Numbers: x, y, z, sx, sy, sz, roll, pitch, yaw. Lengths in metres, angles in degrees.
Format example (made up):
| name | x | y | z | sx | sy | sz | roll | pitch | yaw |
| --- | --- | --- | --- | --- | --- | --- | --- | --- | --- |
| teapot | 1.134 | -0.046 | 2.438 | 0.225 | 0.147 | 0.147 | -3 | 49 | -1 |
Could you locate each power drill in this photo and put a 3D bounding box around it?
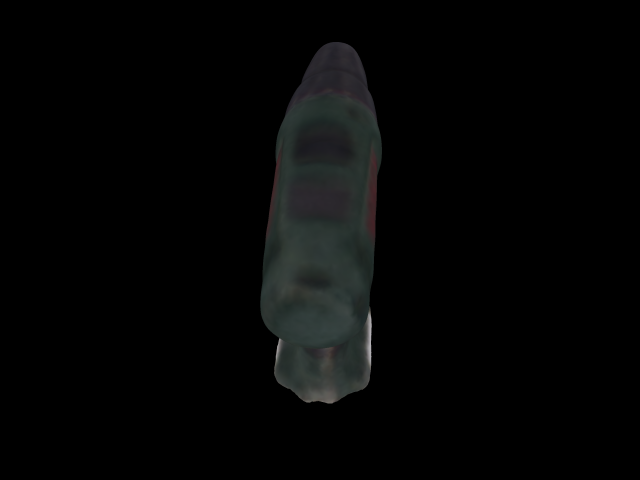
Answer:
| name | x | y | z | sx | sy | sz | roll | pitch | yaw |
| --- | --- | --- | --- | --- | --- | --- | --- | --- | --- |
| power drill | 0.004 | 0.001 | 0.400 | 0.075 | 0.208 | 0.229 | 2 | 40 | 3 |
